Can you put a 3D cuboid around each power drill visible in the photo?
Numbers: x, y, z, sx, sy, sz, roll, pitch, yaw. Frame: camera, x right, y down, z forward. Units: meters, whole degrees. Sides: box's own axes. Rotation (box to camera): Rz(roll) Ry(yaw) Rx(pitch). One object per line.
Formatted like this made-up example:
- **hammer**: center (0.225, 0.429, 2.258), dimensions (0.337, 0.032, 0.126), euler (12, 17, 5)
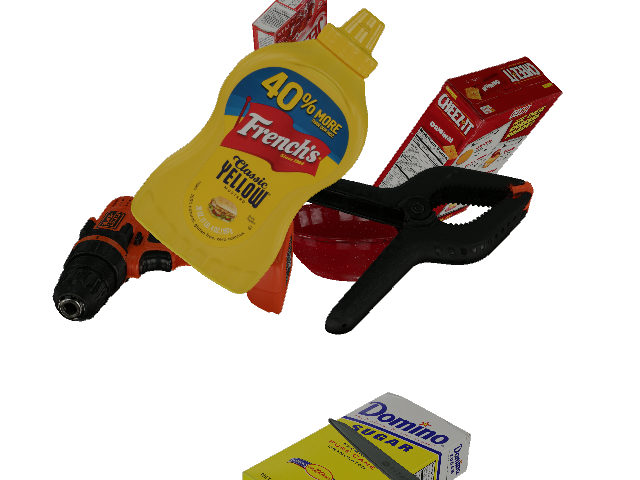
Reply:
- **power drill**: center (-0.121, 0.019, 0.919), dimensions (0.187, 0.057, 0.184), euler (6, 28, 4)

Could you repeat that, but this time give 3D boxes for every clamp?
- **clamp**: center (0.074, -0.006, 0.851), dimensions (0.210, 0.164, 0.036), euler (-7, -37, -8)

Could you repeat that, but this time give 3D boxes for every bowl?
- **bowl**: center (0.035, 0.003, 1.103), dimensions (0.162, 0.055, 0.162), euler (-1, 15, 0)

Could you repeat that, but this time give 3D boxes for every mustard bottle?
- **mustard bottle**: center (-0.027, -0.065, 0.673), dimensions (0.096, 0.192, 0.058), euler (39, 9, -7)

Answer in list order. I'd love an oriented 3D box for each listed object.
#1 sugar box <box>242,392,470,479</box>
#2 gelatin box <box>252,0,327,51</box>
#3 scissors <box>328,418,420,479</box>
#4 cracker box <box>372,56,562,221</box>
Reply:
- **sugar box**: center (0.031, 0.185, 0.860), dimensions (0.093, 0.048, 0.175), euler (24, 34, 38)
- **gelatin box**: center (-0.026, -0.194, 1.000), dimensions (0.030, 0.089, 0.073), euler (27, -33, 20)
- **scissors**: center (0.085, 0.140, 0.539), dimensions (0.096, 0.016, 0.202), euler (-3, 25, -23)
- **cracker box**: center (0.155, -0.103, 1.225), dimensions (0.163, 0.072, 0.214), euler (-23, -24, -44)
